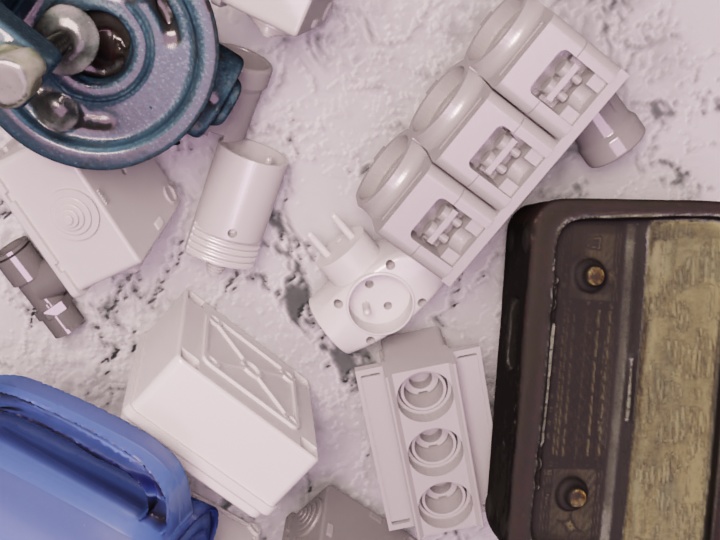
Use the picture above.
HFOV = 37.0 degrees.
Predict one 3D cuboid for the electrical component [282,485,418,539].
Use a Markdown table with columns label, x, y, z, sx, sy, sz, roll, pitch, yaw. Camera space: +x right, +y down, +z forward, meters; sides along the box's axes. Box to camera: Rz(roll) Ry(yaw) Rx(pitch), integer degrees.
| label | x | y | z | sx | sy | sz | roll | pitch | yaw |
| --- | --- | --- | --- | --- | --- | --- | --- | --- | --- |
| electrical component | -0.006 | 0.204 | 0.720 | 0.100 | 0.099 | 0.048 | 35 | 118 | -16 |

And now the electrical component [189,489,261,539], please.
| label | x | y | z | sx | sy | sz | roll | pitch | yaw |
| --- | --- | --- | --- | --- | --- | --- | --- | --- | --- |
| electrical component | -0.111 | 0.198 | 0.728 | 0.096 | 0.061 | 0.061 | 34 | 106 | -16 |

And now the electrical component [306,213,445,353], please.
| label | x | y | z | sx | sy | sz | roll | pitch | yaw |
| --- | --- | --- | --- | --- | --- | --- | --- | --- | --- |
| electrical component | 0.000 | 0.000 | 0.665 | 0.077 | 0.044 | 0.079 | -37 | 110 | 11 |

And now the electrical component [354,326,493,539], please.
| label | x | y | z | sx | sy | sz | roll | pitch | yaw |
| --- | --- | --- | --- | --- | --- | --- | --- | --- | --- |
| electrical component | 0.045 | 0.104 | 0.701 | 0.079 | 0.063 | 0.121 | -11 | 113 | 0 |

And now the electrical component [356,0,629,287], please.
| label | x | y | z | sx | sy | sz | roll | pitch | yaw |
| --- | --- | --- | --- | --- | --- | --- | --- | --- | --- |
| electrical component | 0.068 | -0.079 | 0.613 | 0.062 | 0.089 | 0.150 | 35 | 106 | -17 |

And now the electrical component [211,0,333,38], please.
| label | x | y | z | sx | sy | sz | roll | pitch | yaw |
| --- | --- | --- | --- | --- | --- | --- | --- | --- | --- |
| electrical component | -0.030 | -0.172 | 0.563 | 0.048 | 0.099 | 0.099 | 26 | 108 | -1 |

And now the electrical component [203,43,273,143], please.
| label | x | y | z | sx | sy | sz | roll | pitch | yaw |
| --- | --- | --- | --- | --- | --- | --- | --- | --- | --- |
| electrical component | -0.076 | -0.102 | 0.621 | 0.040 | 0.040 | 0.046 | 17 | 116 | -11 |

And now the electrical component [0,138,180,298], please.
| label | x | y | z | sx | sy | sz | roll | pitch | yaw |
| --- | --- | --- | --- | --- | --- | --- | --- | --- | --- |
| electrical component | -0.151 | -0.047 | 0.606 | 0.048 | 0.099 | 0.099 | -23 | 113 | 18 |

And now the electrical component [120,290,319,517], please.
| label | x | y | z | sx | sy | sz | roll | pitch | yaw |
| --- | --- | --- | --- | --- | --- | --- | --- | --- | --- |
| electrical component | -0.084 | 0.079 | 0.657 | 0.109 | 0.108 | 0.056 | 40 | 102 | -18 |

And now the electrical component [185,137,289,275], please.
| label | x | y | z | sx | sy | sz | roll | pitch | yaw |
| --- | --- | --- | --- | --- | --- | --- | --- | --- | --- |
| electrical component | -0.076 | -0.034 | 0.645 | 0.043 | 0.043 | 0.081 | 17 | 110 | -11 |

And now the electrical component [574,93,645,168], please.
| label | x | y | z | sx | sy | sz | roll | pitch | yaw |
| --- | --- | --- | --- | --- | --- | --- | --- | --- | --- |
| electrical component | 0.141 | -0.091 | 0.642 | 0.040 | 0.040 | 0.046 | -36 | 105 | 10 |
